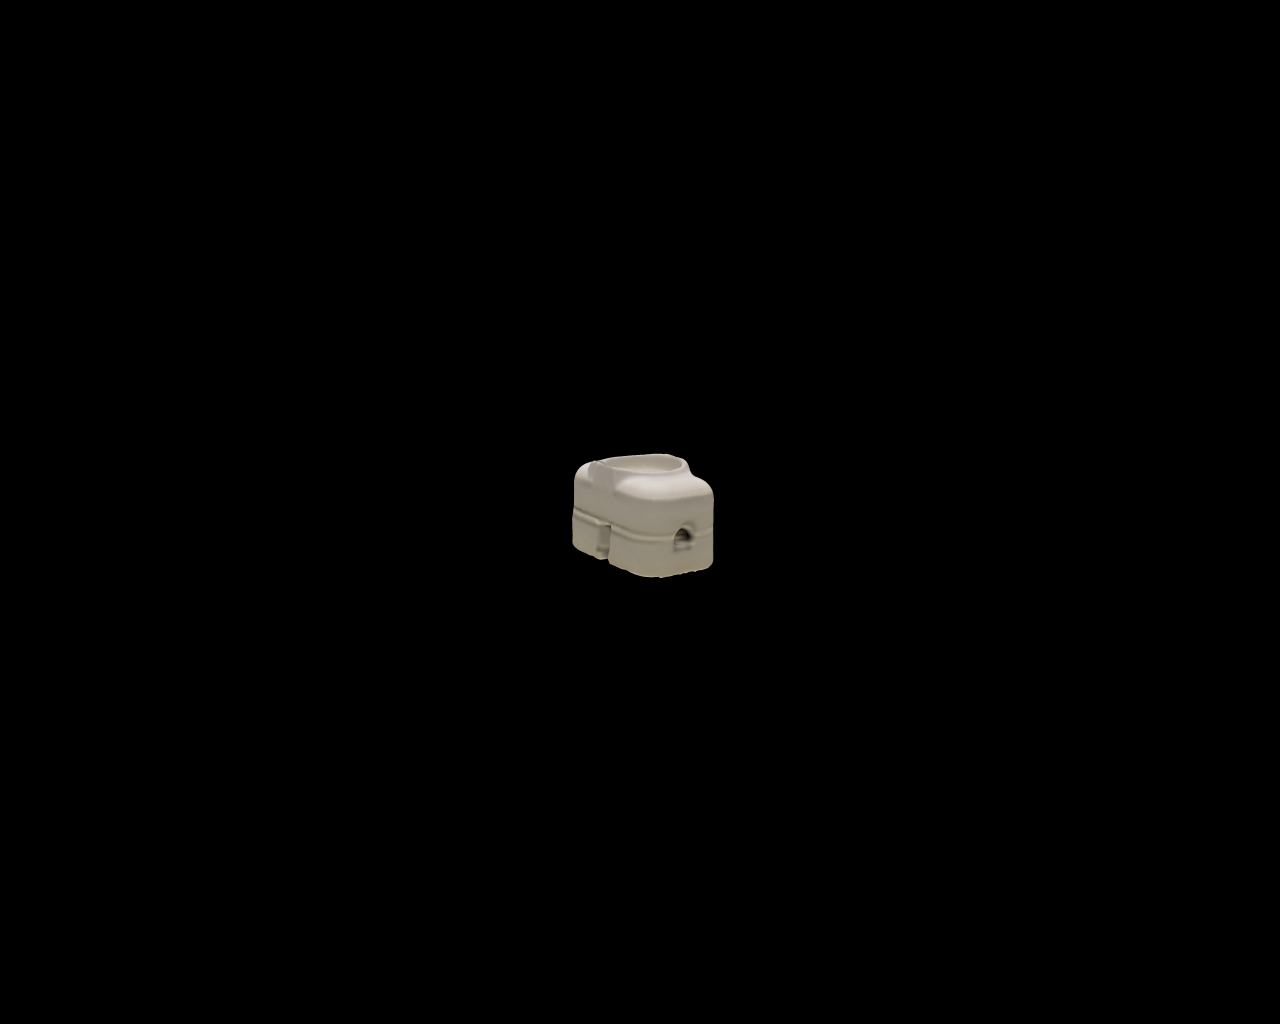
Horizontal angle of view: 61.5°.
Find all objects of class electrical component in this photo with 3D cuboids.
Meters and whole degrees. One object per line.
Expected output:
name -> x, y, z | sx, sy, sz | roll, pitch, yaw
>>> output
electrical component -> 0.001, -0.003, 0.650 | 0.054, 0.059, 0.095 | -8, 16, -31
